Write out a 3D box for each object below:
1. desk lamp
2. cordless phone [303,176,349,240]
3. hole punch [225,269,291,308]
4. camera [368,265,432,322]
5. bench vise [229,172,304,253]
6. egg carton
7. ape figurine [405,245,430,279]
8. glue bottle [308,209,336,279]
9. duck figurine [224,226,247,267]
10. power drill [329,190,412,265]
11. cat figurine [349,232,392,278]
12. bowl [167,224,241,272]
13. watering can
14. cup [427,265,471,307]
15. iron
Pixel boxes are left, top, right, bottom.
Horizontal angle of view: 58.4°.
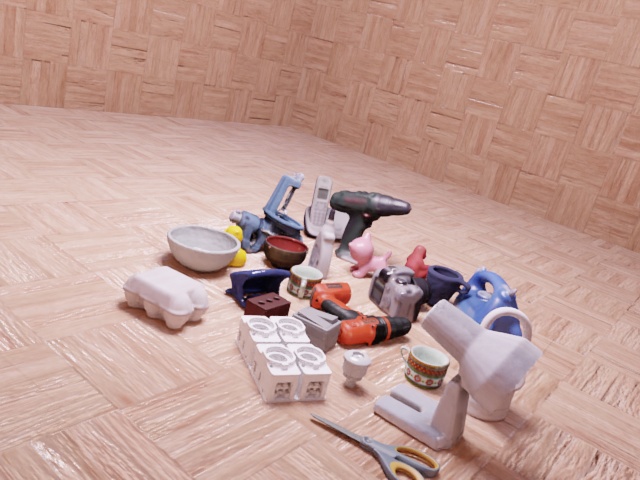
[{"bbox_3d":[0.211,0.212,0.882,0.202,0.213,0.118,24,20,28],"label":"desk lamp"},{"bbox_3d":[0.032,-0.095,1.726,0.148,0.185,0.094,7,19,-23],"label":"cordless phone"},{"bbox_3d":[-0.130,0.086,1.200,0.109,0.091,0.100,1,22,-36],"label":"hole punch"},{"bbox_3d":[0.205,0.118,1.349,0.137,0.101,0.142,5,20,-28],"label":"camera"},{"bbox_3d":[-0.118,-0.070,1.474,0.208,0.220,0.121,-5,26,-46],"label":"bench vise"},{"bbox_3d":[-0.283,0.104,1.063,0.150,0.069,0.107,22,19,22],"label":"egg carton"},{"bbox_3d":[0.273,0.059,1.599,0.076,0.092,0.077,2,22,-34],"label":"ape figurine"},{"bbox_3d":[0.013,0.005,1.425,0.037,0.173,0.078,7,19,-22],"label":"glue bottle"},{"bbox_3d":[-0.210,0.009,1.381,0.078,0.086,0.104,3,21,-31],"label":"duck figurine"},{"bbox_3d":[0.124,-0.038,1.586,0.229,0.208,0.076,21,19,21],"label":"power drill"},{"bbox_3d":[0.127,0.040,1.498,0.128,0.118,0.067,11,18,-10],"label":"cat figurine"},{"bbox_3d":[-0.267,0.028,1.299,0.167,0.075,0.167,13,18,-4],"label":"bowl"},{"bbox_3d":[0.310,0.211,0.995,0.101,0.194,0.172,6,19,-23],"label":"watering can"},{"bbox_3d":[0.311,0.126,1.418,0.117,0.095,0.092,27,21,34],"label":"cup"},{"bbox_3d":[0.400,0.135,1.383,0.119,0.141,0.258,10,18,-12],"label":"iron"}]
